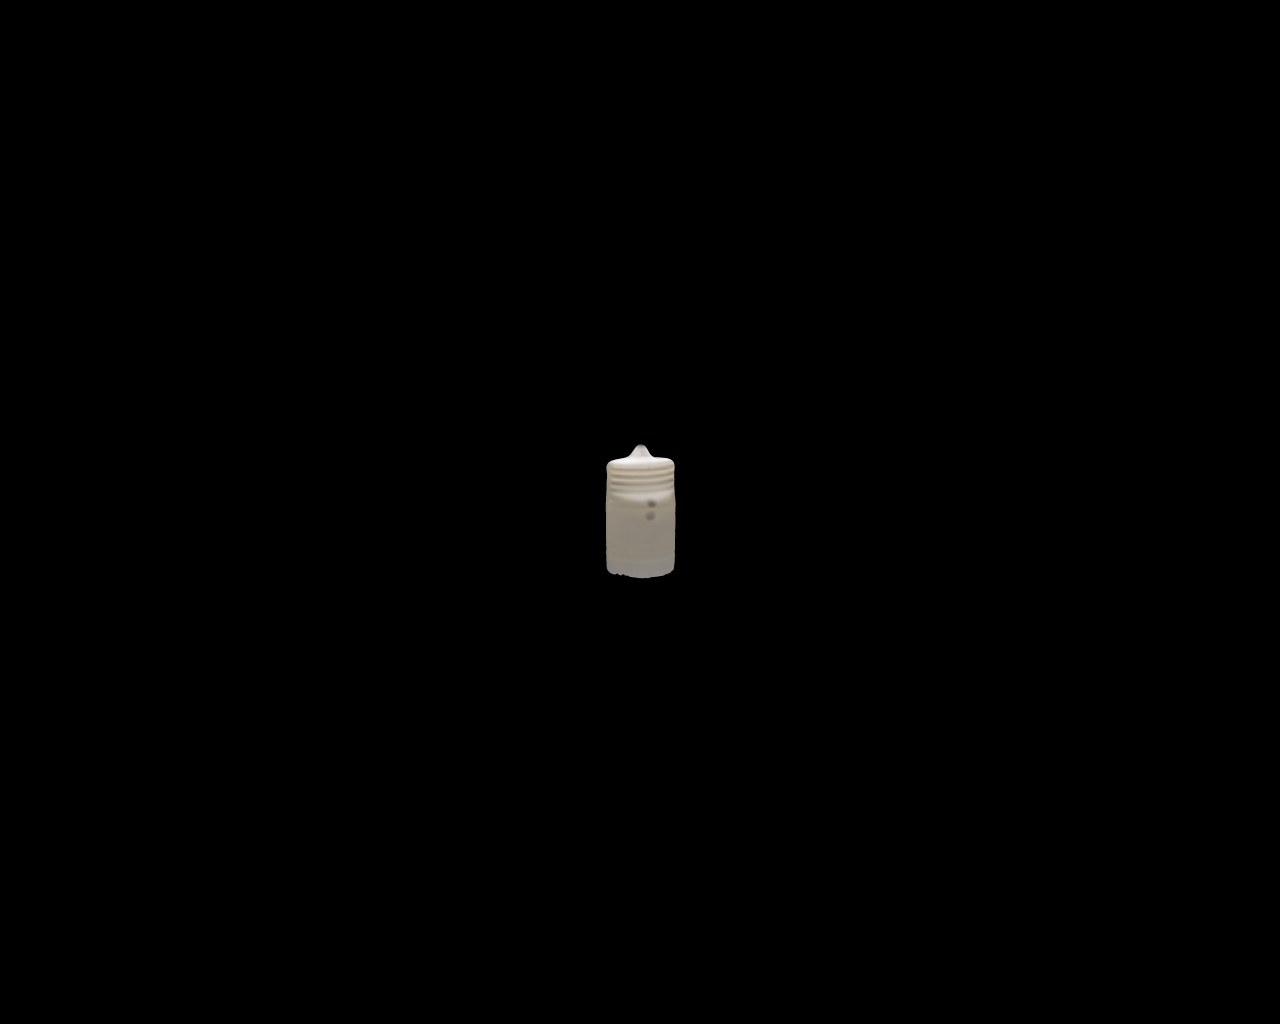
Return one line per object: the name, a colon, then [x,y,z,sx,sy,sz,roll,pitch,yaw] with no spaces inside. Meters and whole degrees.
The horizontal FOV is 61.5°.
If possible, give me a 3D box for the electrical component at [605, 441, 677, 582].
electrical component: [0.001,-0.003,0.650,0.043,0.080,0.043,0,12,0]
